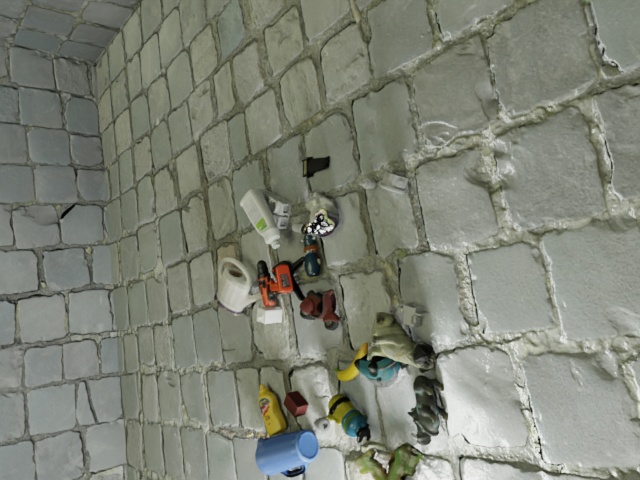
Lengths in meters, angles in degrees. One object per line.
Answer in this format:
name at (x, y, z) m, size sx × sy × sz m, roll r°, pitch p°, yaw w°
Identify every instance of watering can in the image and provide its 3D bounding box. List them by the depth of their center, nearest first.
watering can at (-0.328, 0.222, 2.149) m, size 0.352 × 0.104 × 0.220 m, roll 38°, pitch 117°, yaw 31°

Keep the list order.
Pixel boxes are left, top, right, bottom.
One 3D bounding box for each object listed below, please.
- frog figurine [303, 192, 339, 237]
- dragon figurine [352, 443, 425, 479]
frog figurine at (0.005, -0.091, 1.806) m, size 0.163 × 0.122 × 0.134 m, roll -89°, pitch 14°, yaw -59°
dragon figurine at (0.253, 0.725, 1.497) m, size 0.409 × 0.122 × 0.244 m, roll -3°, pitch 79°, yaw 46°
